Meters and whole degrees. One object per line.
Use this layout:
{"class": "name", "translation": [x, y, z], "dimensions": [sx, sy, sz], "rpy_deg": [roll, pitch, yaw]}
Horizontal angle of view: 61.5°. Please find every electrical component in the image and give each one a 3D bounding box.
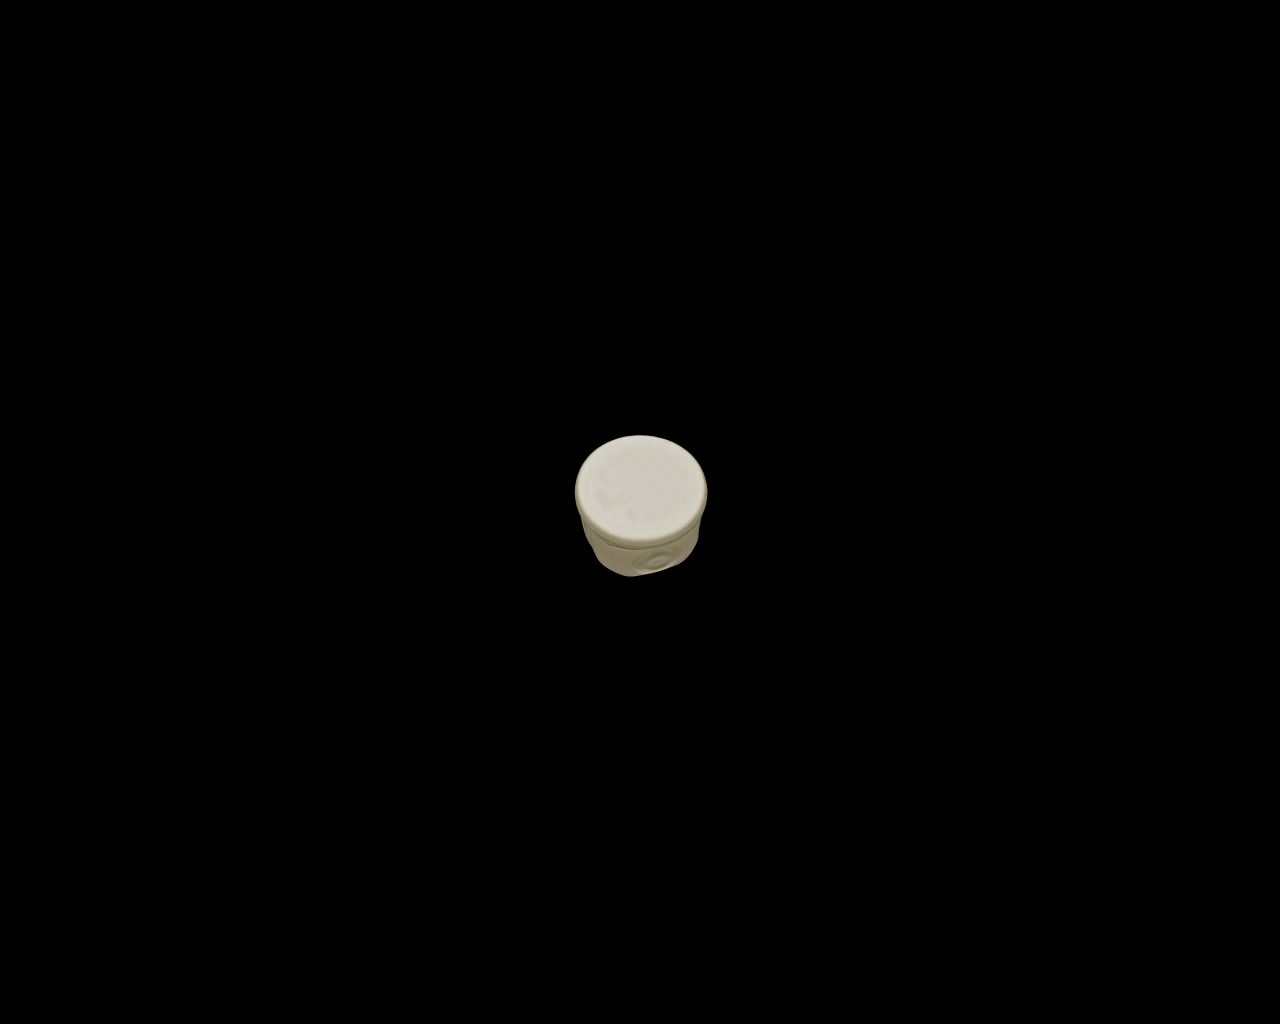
{"class": "electrical component", "translation": [0.001, -0.003, 0.650], "dimensions": [0.080, 0.080, 0.050], "rpy_deg": [0, -33, 0]}
